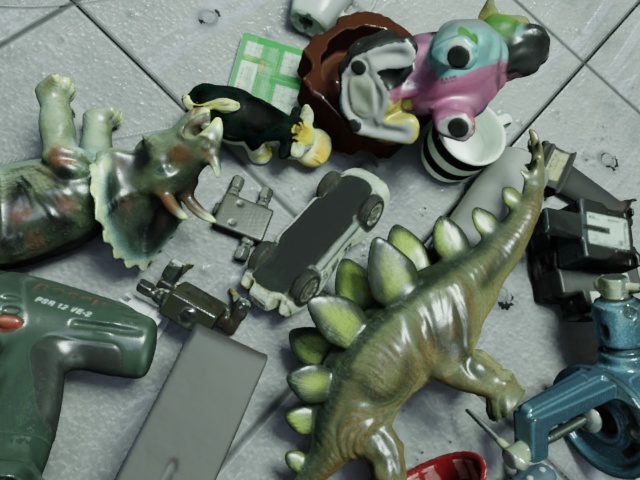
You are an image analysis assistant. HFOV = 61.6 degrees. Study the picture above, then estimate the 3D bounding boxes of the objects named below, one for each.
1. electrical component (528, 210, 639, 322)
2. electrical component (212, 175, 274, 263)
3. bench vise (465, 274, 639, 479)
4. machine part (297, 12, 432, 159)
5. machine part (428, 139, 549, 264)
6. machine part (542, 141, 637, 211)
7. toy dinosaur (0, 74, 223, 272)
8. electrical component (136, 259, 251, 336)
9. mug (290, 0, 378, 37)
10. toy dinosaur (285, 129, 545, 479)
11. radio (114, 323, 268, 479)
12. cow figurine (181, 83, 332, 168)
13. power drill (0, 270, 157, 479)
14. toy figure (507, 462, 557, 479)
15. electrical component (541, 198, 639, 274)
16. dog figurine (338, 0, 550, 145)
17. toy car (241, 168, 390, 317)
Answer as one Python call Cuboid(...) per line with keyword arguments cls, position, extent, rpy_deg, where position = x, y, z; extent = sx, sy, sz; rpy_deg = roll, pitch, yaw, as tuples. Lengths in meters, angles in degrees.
Cuboid(cls="electrical component", position=(0.319, 0.032, 0.655), extent=(0.115, 0.058, 0.134), rpy_deg=(1, 72, -11))
Cuboid(cls="electrical component", position=(-0.088, -0.024, 0.595), extent=(0.063, 0.021, 0.094), rpy_deg=(20, 69, -6))
Cuboid(cls="bench vise", position=(0.281, 0.155, 0.550), extent=(0.241, 0.129, 0.223), rpy_deg=(-16, 111, -23))
Cuboid(cls="machine part", position=(0.059, -0.186, 0.650), extent=(0.179, 0.056, 0.179), rpy_deg=(4, 73, -14))
Cuboid(cls="machine part", position=(0.200, -0.027, 0.636), extent=(0.079, 0.079, 0.243), rpy_deg=(38, 67, 1))
Cuboid(cls="machine part", position=(0.343, -0.071, 0.706), extent=(0.139, 0.039, 0.084), rpy_deg=(30, 60, 0))
Cuboid(cls="toy dinosaur", position=(-0.289, -0.039, 0.509), extent=(0.405, 0.131, 0.192), rpy_deg=(-17, 76, -12))
Cuboid(cls="electrical component", position=(-0.123, 0.058, 0.539), extent=(0.102, 0.078, 0.045), rpy_deg=(31, 92, 4))
Cuboid(cls="mug", position=(0.014, -0.311, 0.690), extent=(0.109, 0.081, 0.107), rpy_deg=(28, 78, -8))
Cuboid(cls="toy dinosaur", position=(0.097, 0.087, 0.514), extent=(0.471, 0.105, 0.198), rpy_deg=(-43, 90, -14))
Cuboid(cls="radio", position=(-0.128, 0.195, 0.455), extent=(0.073, 0.131, 0.229), rpy_deg=(27, 68, -4))
Cuboid(cls="cow figurine", position=(-0.064, -0.127, 0.590), extent=(0.167, 0.098, 0.068), rpy_deg=(11, 82, -6))
Cuboid(cls="power drill", position=(-0.258, 0.108, 0.422), extent=(0.232, 0.086, 0.207), rpy_deg=(12, 30, -12))
Cuboid(cls="toy figure", position=(0.175, 0.277, 0.538), extent=(0.154, 0.057, 0.064), rpy_deg=(-25, 57, -16))
Cuboid(cls="electrical component", position=(0.295, -0.004, 0.605), extent=(0.119, 0.047, 0.075), rpy_deg=(6, 70, -11))
Cuboid(cls="dog figurine", position=(0.140, -0.194, 0.588), extent=(0.192, 0.108, 0.219), rpy_deg=(7, 36, 30))
Cuboid(cls="toy car", position=(-0.001, -0.002, 0.586), extent=(0.074, 0.056, 0.202), rpy_deg=(33, 67, 22))
